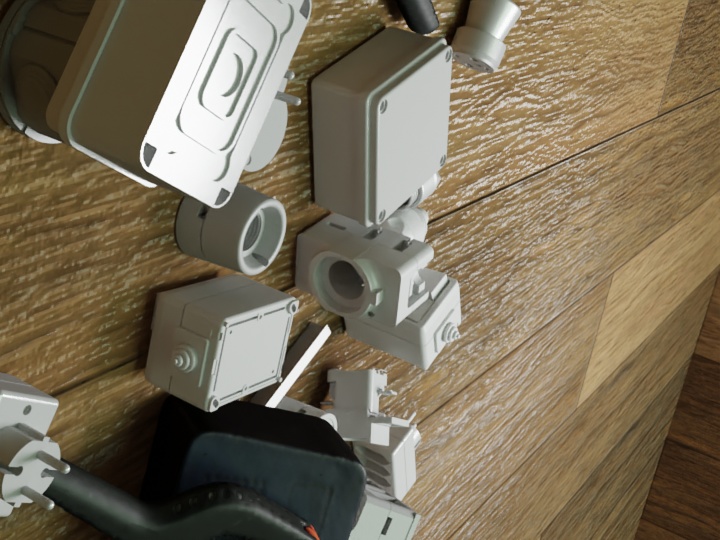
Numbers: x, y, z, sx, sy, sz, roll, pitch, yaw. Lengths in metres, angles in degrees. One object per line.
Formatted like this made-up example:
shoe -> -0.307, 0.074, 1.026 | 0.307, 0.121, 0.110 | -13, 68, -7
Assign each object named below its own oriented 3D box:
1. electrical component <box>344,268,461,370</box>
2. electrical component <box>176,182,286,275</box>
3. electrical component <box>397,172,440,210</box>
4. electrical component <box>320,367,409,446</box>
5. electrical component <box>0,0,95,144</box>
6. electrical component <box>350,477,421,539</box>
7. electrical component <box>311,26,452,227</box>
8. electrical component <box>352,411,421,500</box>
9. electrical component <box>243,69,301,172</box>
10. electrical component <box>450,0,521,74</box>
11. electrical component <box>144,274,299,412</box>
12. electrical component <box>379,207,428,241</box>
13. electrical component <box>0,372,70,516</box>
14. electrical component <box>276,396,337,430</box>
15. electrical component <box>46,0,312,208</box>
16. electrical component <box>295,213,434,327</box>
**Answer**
electrical component -> 0.040, 0.032, 0.889 | 0.061, 0.096, 0.061 | -50, 148, -33
electrical component -> -0.079, -0.027, 0.669 | 0.055, 0.047, 0.055 | -43, 145, -42
electrical component -> 0.033, -0.068, 0.861 | 0.062, 0.043, 0.043 | -42, 144, -42
electrical component -> -0.003, 0.114, 0.903 | 0.042, 0.081, 0.063 | 32, 58, -65
electrical component -> -0.130, -0.095, 0.512 | 0.080, 0.051, 0.080 | -43, 145, -42
electrical component -> -0.032, 0.267, 0.903 | 0.060, 0.105, 0.186 | 24, 86, -23
electrical component -> 0.016, -0.106, 0.784 | 0.109, 0.056, 0.108 | -43, 145, -42
electrical component -> 0.034, 0.168, 1.039 | 0.075, 0.047, 0.083 | -48, 147, -36
electrical component -> -0.065, -0.110, 0.601 | 0.052, 0.074, 0.138 | -53, 151, -29
electrical component -> 0.104, -0.198, 0.898 | 0.055, 0.045, 0.045 | -67, 154, -2
electrical component -> -0.094, 0.043, 0.678 | 0.096, 0.061, 0.061 | -17, 124, -59
electrical component -> 0.035, -0.034, 0.892 | 0.062, 0.043, 0.043 | -36, 139, -51
electrical component -> -0.177, 0.093, 0.536 | 0.065, 0.077, 0.047 | -67, 155, -3
electrical component -> -0.052, 0.129, 0.841 | 0.055, 0.047, 0.055 | -43, 145, -42
electrical component -> -0.080, -0.094, 0.482 | 0.113, 0.057, 0.078 | -67, 154, -4
electrical component -> 0.000, 0.000, 0.795 | 0.056, 0.089, 0.050 | -37, 140, -48
